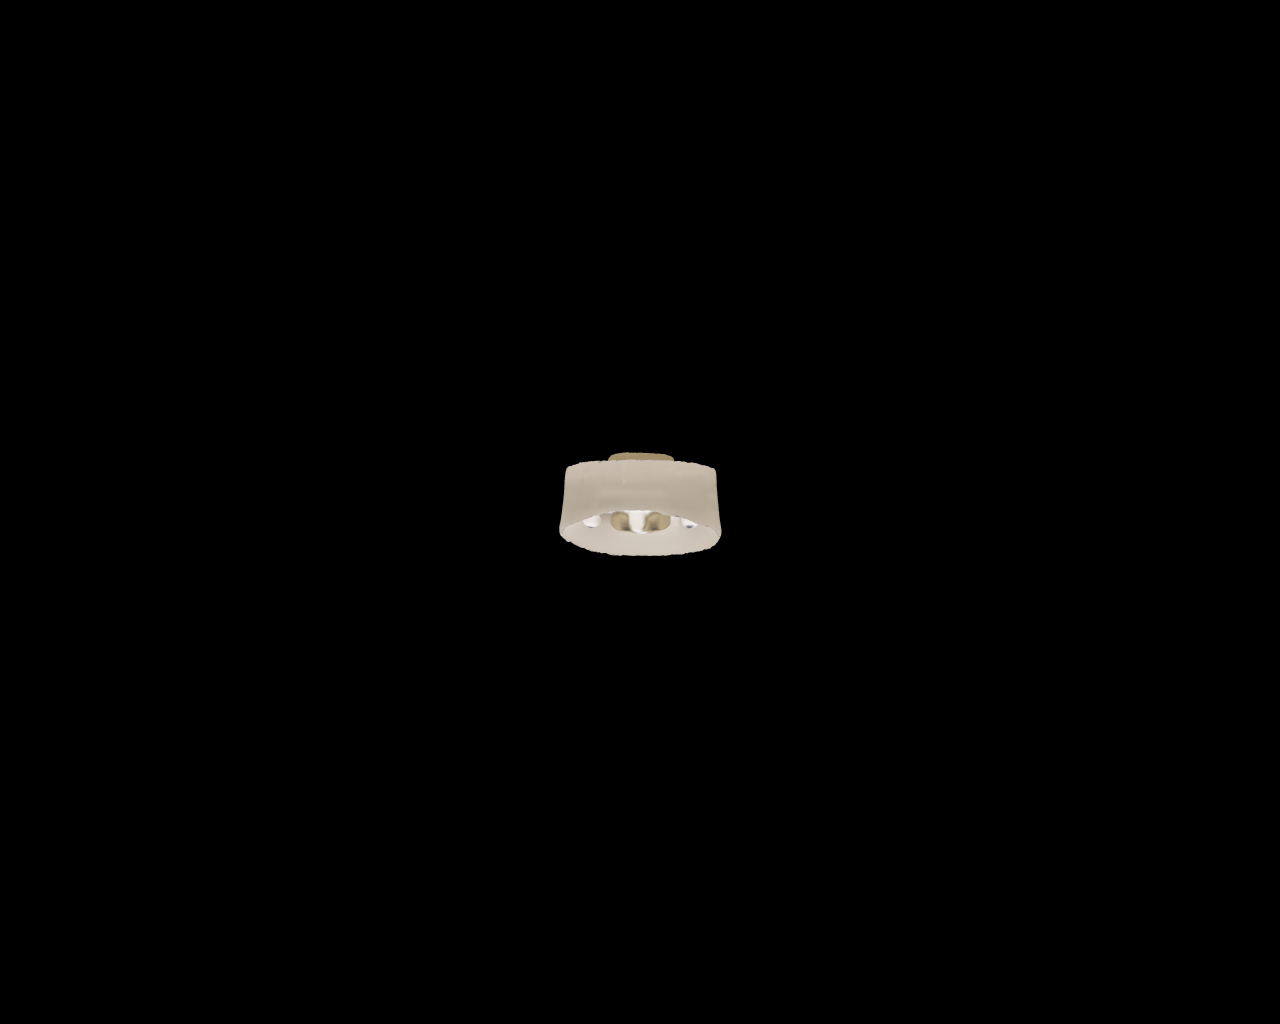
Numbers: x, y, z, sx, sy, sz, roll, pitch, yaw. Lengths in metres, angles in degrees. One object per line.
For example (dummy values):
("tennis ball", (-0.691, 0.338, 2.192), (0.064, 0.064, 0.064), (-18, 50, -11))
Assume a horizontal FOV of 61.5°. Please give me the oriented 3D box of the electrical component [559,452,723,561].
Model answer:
("electrical component", (0.001, -0.003, 0.650), (0.099, 0.064, 0.099), (0, -3, 0))
